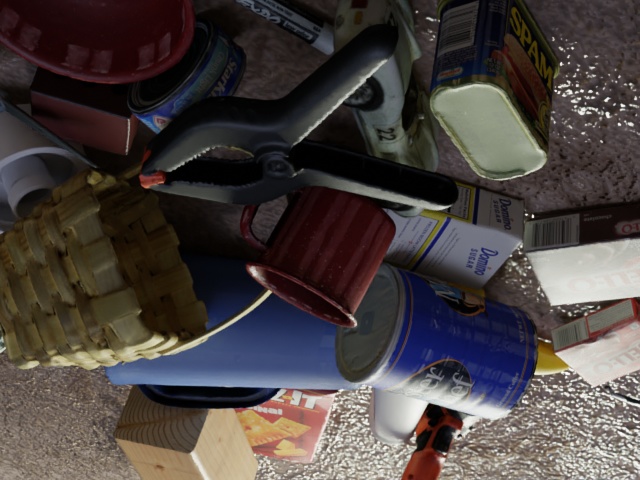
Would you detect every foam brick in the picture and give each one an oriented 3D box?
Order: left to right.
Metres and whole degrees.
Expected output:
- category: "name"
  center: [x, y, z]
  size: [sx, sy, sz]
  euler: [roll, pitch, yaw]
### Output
- category: "foam brick"
  center: [-0.174, -0.107, 0.807]
  size: [0.078, 0.053, 0.051]
  euler: [15, 148, -5]

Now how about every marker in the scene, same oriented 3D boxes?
- category: "marker"
  center: [-0.040, -0.160, 0.711]
  size: [0.121, 0.020, 0.020]
  euler: [26, 145, -21]

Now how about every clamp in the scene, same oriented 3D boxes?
- category: "clamp"
  center: [-0.017, -0.057, 0.702]
  size: [0.210, 0.036, 0.164]
  euler: [-12, 141, 24]

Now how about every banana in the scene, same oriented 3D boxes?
- category: "banana"
  center: [0.175, 0.084, 1.010]
  size: [0.197, 0.037, 0.070]
  euler: [30, 115, -31]

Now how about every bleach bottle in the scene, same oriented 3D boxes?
- category: "bleach bottle"
  center: [0.082, 0.143, 1.089]
  size: [0.068, 0.102, 0.251]
  euler: [8, 155, 3]

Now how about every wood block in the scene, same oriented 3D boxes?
- category: "wood block"
  center: [-0.139, 0.229, 1.155]
  size: [0.091, 0.090, 0.206]
  euler: [8, 146, 16]

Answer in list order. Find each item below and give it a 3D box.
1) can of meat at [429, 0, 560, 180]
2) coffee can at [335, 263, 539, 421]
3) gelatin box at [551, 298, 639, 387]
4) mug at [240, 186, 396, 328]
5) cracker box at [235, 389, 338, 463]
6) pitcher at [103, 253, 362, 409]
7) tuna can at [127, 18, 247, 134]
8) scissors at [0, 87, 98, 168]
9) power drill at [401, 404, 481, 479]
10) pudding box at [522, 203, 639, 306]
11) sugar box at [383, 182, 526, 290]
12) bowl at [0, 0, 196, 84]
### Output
- category: "can of meat"
  center: [0.113, -0.101, 0.692]
  size: [0.058, 0.084, 0.102]
  euler: [-11, 141, 32]
- category: "coffee can"
  center: [0.098, 0.087, 0.904]
  size: [0.140, 0.103, 0.103]
  euler: [18, 148, -23]
- category: "gelatin box"
  center: [0.270, 0.095, 0.982]
  size: [0.089, 0.030, 0.073]
  euler: [-28, 131, 31]
- category: "mug"
  center: [-0.005, 0.001, 0.785]
  size: [0.117, 0.081, 0.093]
  euler: [33, 166, -18]
- category: "cracker box"
  center: [-0.068, 0.168, 1.184]
  size: [0.164, 0.072, 0.214]
  euler: [13, 148, -1]
- category: "pitcher"
  center: [-0.074, 0.087, 1.007]
  size: [0.243, 0.145, 0.149]
  euler: [4, 168, 8]
- category: "tuna can"
  center: [-0.094, -0.112, 0.742]
  size: [0.086, 0.086, 0.033]
  euler: [-17, 136, 38]
- category: "scissors"
  center: [-0.252, -0.104, 0.809]
  size: [0.201, 0.016, 0.096]
  euler: [40, 156, -2]
- category: "power drill"
  center: [0.122, 0.228, 1.109]
  size: [0.057, 0.187, 0.185]
  euler: [29, 150, 1]
- category: "pudding box"
  center: [0.232, 0.013, 0.871]
  size: [0.114, 0.039, 0.090]
  euler: [-6, 144, 26]
- category: "sugar box"
  center: [0.069, -0.017, 0.875]
  size: [0.176, 0.048, 0.093]
  euler: [14, 148, -10]
- category: "bowl"
  center: [-0.153, -0.175, 0.691]
  size: [0.162, 0.055, 0.162]
  euler: [9, 148, 5]
